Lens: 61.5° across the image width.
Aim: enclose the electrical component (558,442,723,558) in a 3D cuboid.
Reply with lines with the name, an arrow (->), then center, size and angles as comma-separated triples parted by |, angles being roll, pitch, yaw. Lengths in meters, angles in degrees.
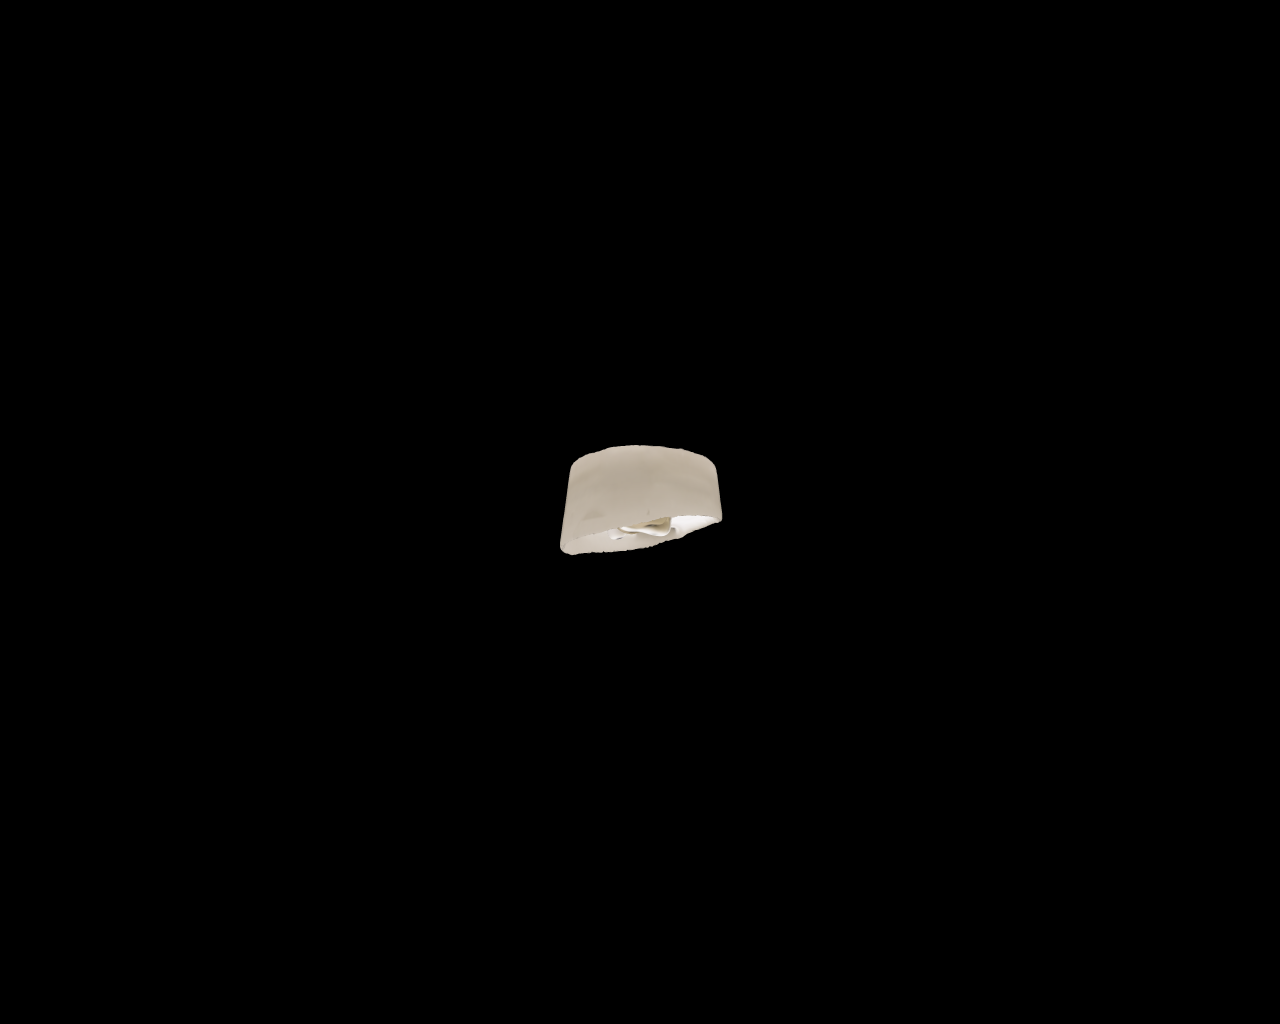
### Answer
electrical component -> 0.001, -0.003, 0.650 | 0.099, 0.064, 0.099 | 0, -18, 0
